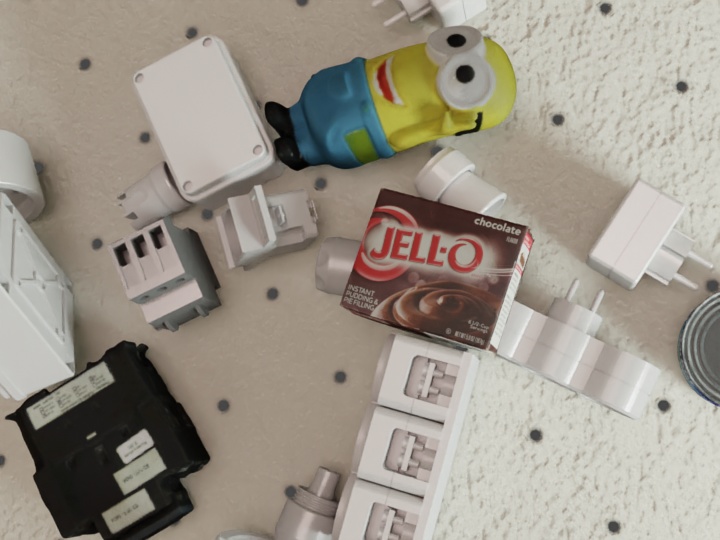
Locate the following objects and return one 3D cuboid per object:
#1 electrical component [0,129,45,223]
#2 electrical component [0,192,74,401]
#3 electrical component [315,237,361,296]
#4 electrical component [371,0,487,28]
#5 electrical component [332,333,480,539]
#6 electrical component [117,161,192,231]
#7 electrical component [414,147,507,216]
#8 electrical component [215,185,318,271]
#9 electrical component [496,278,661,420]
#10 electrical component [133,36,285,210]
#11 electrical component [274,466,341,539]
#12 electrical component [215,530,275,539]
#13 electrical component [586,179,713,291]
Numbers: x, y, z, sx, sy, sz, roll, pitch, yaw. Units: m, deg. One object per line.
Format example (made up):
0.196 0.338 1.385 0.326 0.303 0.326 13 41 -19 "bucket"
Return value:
-0.302 -0.072 0.827 0.108 0.108 0.060 -16 74 7 "electrical component"
-0.258 0.019 0.784 0.056 0.108 0.108 -22 42 3 "electrical component"
0.000 0.000 0.796 0.062 0.043 0.043 10 84 9 "electrical component"
0.046 -0.212 0.815 0.077 0.047 0.065 -31 78 4 "electrical component"
0.032 0.124 0.749 0.062 0.089 0.150 15 85 11 "electrical component"
-0.160 -0.056 0.833 0.046 0.040 0.040 -31 78 10 "electrical component"
0.073 -0.057 0.791 0.045 0.045 0.055 -45 77 1 "electrical component"
-0.068 -0.032 0.797 0.064 0.081 0.042 -13 80 -22 "electrical component"
0.147 0.043 0.760 0.138 0.052 0.073 25 87 12 "electrical component"
-0.116 -0.112 0.824 0.078 0.057 0.113 -27 79 5 "electrical component"
-0.033 0.174 0.778 0.043 0.043 0.062 21 84 12 "electrical component"
-0.064 0.234 0.744 0.108 0.108 0.060 26 94 12 "electrical component"
0.210 -0.014 0.760 0.077 0.047 0.065 33 89 12 "electrical component"
